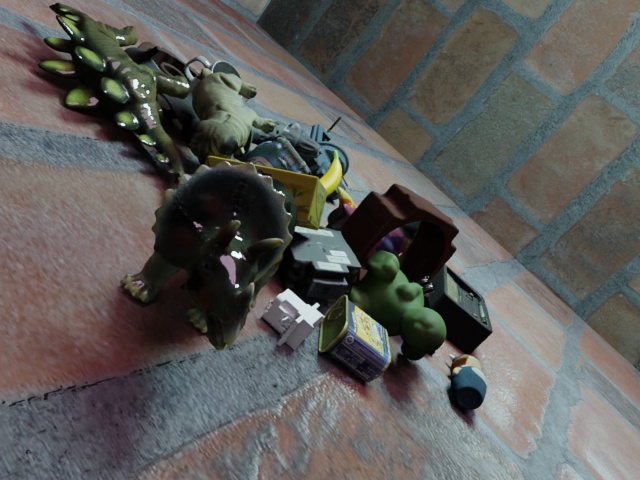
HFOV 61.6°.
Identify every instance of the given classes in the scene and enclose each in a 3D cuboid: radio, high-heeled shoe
[{"bbox_3d":[0.299,0.145,1.172,0.131,0.073,0.229,40,19,1],"label":"radio"},{"bbox_3d":[-0.292,-0.251,1.017,0.086,0.145,0.248,-39,109,-42],"label":"high-heeled shoe"}]

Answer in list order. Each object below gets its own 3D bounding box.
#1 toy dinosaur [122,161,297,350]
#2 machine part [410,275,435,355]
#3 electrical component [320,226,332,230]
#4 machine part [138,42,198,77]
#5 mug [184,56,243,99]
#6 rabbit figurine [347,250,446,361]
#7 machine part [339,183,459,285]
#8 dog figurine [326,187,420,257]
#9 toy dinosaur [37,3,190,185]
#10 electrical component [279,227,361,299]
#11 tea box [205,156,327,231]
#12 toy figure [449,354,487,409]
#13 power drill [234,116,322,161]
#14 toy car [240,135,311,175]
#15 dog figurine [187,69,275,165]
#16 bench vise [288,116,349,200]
[{"bbox_3d":[-0.084,-0.011,0.619,0.131,0.192,0.405,41,20,-2],"label":"toy dinosaur"},{"bbox_3d":[0.186,0.131,0.950,0.084,0.039,0.138,-90,170,-60],"label":"machine part"},{"bbox_3d":[-0.002,-0.003,0.991,0.078,0.045,0.102,16,4,30],"label":"electrical component"},{"bbox_3d":[-0.317,-0.339,1.130,0.179,0.056,0.179,36,22,-17],"label":"machine part"},{"bbox_3d":[-0.221,-0.296,1.037,0.109,0.107,0.081,42,48,-35],"label":"mug"},{"bbox_3d":[0.128,0.126,0.834,0.170,0.121,0.159,40,-10,51],"label":"rabbit figurine"},{"bbox_3d":[0.127,0.013,0.947,0.201,0.201,0.087,22,24,-42],"label":"machine part"},{"bbox_3d":[0.120,-0.029,1.089,0.219,0.191,0.109,47,19,-32],"label":"dog figurine"},{"bbox_3d":[-0.319,-0.244,0.858,0.472,0.105,0.198,46,26,16],"label":"toy dinosaur"},{"bbox_3d":[-0.006,0.035,0.821,0.115,0.058,0.134,7,31,-21],"label":"electrical component"},{"bbox_3d":[-0.082,-0.068,0.797,0.170,0.068,0.098,11,-5,9],"label":"tea box"},{"bbox_3d":[0.252,0.234,0.915,0.154,0.058,0.064,-42,121,-73],"label":"toy figure"},{"bbox_3d":[-0.127,-0.215,1.105,0.232,0.086,0.207,24,25,14],"label":"power drill"},{"bbox_3d":[-0.096,-0.105,0.929,0.103,0.162,0.109,-43,103,-33],"label":"toy car"},{"bbox_3d":[-0.175,-0.207,0.877,0.172,0.121,0.190,44,19,1],"label":"dog figurine"},{"bbox_3d":[-0.010,-0.217,1.310,0.223,0.129,0.241,40,34,-24],"label":"bench vise"}]
